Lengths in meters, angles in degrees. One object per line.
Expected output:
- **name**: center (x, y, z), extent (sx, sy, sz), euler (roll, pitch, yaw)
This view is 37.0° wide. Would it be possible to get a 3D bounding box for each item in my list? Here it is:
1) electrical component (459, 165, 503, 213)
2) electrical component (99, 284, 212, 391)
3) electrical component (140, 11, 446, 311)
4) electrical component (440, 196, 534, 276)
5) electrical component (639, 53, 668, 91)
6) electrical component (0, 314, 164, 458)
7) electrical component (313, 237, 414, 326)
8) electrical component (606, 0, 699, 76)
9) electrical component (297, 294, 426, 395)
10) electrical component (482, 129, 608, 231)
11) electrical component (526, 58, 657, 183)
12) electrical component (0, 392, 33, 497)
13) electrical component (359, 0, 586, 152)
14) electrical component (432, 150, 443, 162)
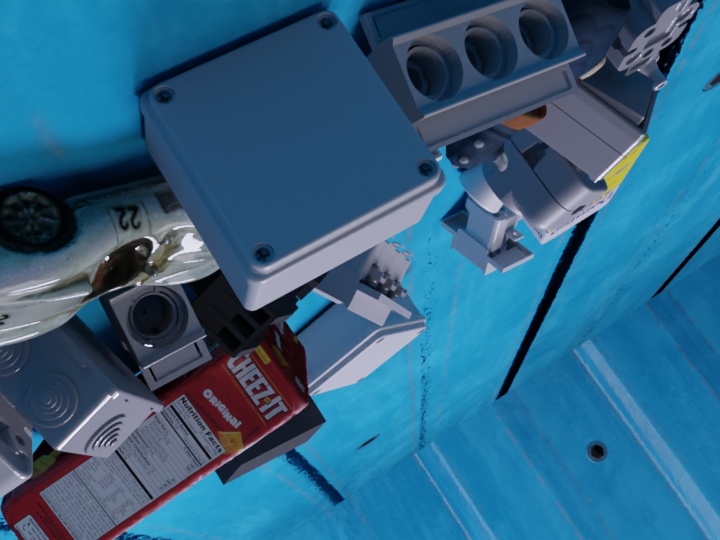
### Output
- **electrical component**: center (0.119, -0.084, 0.883), extent (0.065, 0.044, 0.044), euler (-45, 162, 22)
- **electrical component**: center (-0.128, 0.026, 0.647), extent (0.042, 0.081, 0.064), euler (-27, -167, -18)
- **electrical component**: center (-0.034, -0.054, 0.522), extent (0.109, 0.108, 0.056), euler (-29, 167, -19)
- **electrical component**: center (0.117, -0.038, 0.972), extent (0.042, 0.081, 0.063), euler (-24, 140, -35)
- **electrical component**: center (0.201, -0.157, 0.782), extent (0.035, 0.061, 0.035), euler (-31, 165, -9)
- **electrical component**: center (-0.171, 0.062, 0.622), extent (0.048, 0.100, 0.099), euler (-46, 166, -5)
- **electrical component**: center (0.000, 0.000, 0.837), extent (0.063, 0.079, 0.121), euler (-63, 164, -2)
- **electrical component**: center (0.175, -0.171, 0.693), extent (0.058, 0.057, 0.078), euler (-29, 164, -16)
- **electrical component**: center (-0.005, 0.067, 1.067), extent (0.109, 0.056, 0.109), euler (-41, 164, 24)
- **electrical component**: center (0.134, -0.079, 0.820), extent (0.059, 0.095, 0.054), euler (-42, 163, 29)
- **electrical component**: center (0.153, -0.121, 0.748), extent (0.061, 0.096, 0.061), euler (-49, -171, 44)
- **electrical component**: center (-0.227, 0.095, 0.612), extent (0.059, 0.095, 0.053), euler (-34, 120, 1)
- **electrical component**: center (0.056, -0.115, 0.601), extent (0.121, 0.078, 0.063), euler (-25, -175, -30)
- **electrical component**: center (0.011, -0.076, 0.675), extent (0.081, 0.042, 0.063), euler (-28, 163, -21)
